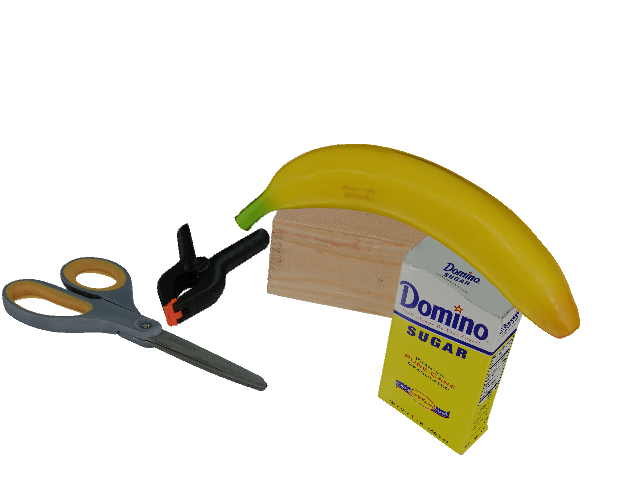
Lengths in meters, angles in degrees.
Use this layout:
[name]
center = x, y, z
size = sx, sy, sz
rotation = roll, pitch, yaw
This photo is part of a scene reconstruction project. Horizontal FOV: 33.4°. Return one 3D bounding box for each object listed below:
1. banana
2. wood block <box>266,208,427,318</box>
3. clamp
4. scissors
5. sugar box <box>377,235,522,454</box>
[banana]
center = 0.054, -0.010, 0.588
size = 0.198, 0.070, 0.037
rotation = 19, 9, 13
[wood block]
center = 0.059, 0.015, 1.066
size = 0.206, 0.090, 0.090
rotation = 11, 30, 8
[clamp]
center = -0.130, 0.034, 1.248
size = 0.120, 0.039, 0.171
rotation = -6, 38, 18
[scissors]
center = -0.115, 0.050, 0.717
size = 0.202, 0.016, 0.096
rotation = 12, 29, 14
[sugar box]
center = 0.101, 0.086, 0.853
size = 0.093, 0.176, 0.048
rotation = 32, 53, 25
